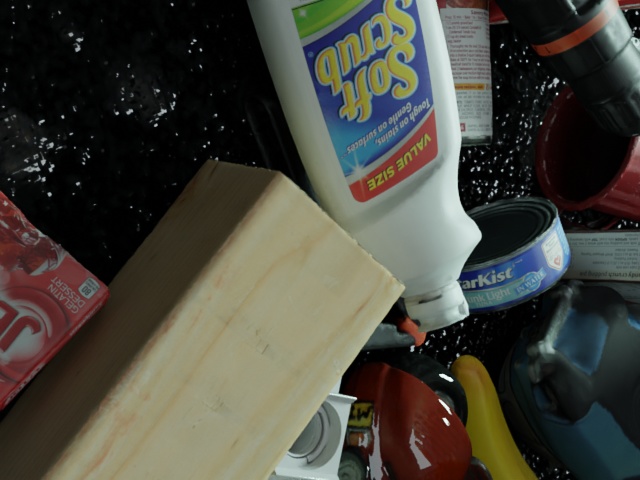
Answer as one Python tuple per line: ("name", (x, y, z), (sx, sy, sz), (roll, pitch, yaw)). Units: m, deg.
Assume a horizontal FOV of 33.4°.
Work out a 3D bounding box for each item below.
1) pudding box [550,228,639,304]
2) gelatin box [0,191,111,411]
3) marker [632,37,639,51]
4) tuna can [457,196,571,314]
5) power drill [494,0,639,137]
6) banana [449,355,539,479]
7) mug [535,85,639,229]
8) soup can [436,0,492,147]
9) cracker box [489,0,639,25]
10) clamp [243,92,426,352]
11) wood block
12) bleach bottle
("pudding box", (0.197, 0.017, 0.689), (0.089, 0.114, 0.039), (14, 79, -35))
("gelatin box", (-0.151, 0.022, 0.476), (0.089, 0.030, 0.073), (43, 67, -3))
("marker", (0.208, -0.136, 0.751), (0.120, 0.020, 0.020), (4, 89, -36))
("tuna can", (0.106, 0.009, 0.643), (0.086, 0.086, 0.034), (-36, 113, -29))
("power drill", (0.177, -0.178, 0.614), (0.187, 0.057, 0.184), (-47, 113, -23))
("banana", (0.127, 0.150, 0.673), (0.197, 0.070, 0.037), (51, 45, -14))
("mug", (0.197, -0.047, 0.704), (0.081, 0.093, 0.117), (13, 123, -28))
("soup can", (0.066, -0.105, 0.623), (0.068, 0.069, 0.102), (-5, 95, -35))
("cracker box", (0.149, -0.250, 0.674), (0.163, 0.072, 0.214), (-13, 98, -33))
("clamp", (-0.004, 0.001, 0.594), (0.171, 0.039, 0.120), (30, 80, -30))
("wood block", (-0.068, 0.072, 0.496), (0.090, 0.091, 0.206), (42, 78, -25))
("bleach bottle", (0.032, -0.077, 0.561), (0.102, 0.068, 0.251), (-19, 91, -8))
